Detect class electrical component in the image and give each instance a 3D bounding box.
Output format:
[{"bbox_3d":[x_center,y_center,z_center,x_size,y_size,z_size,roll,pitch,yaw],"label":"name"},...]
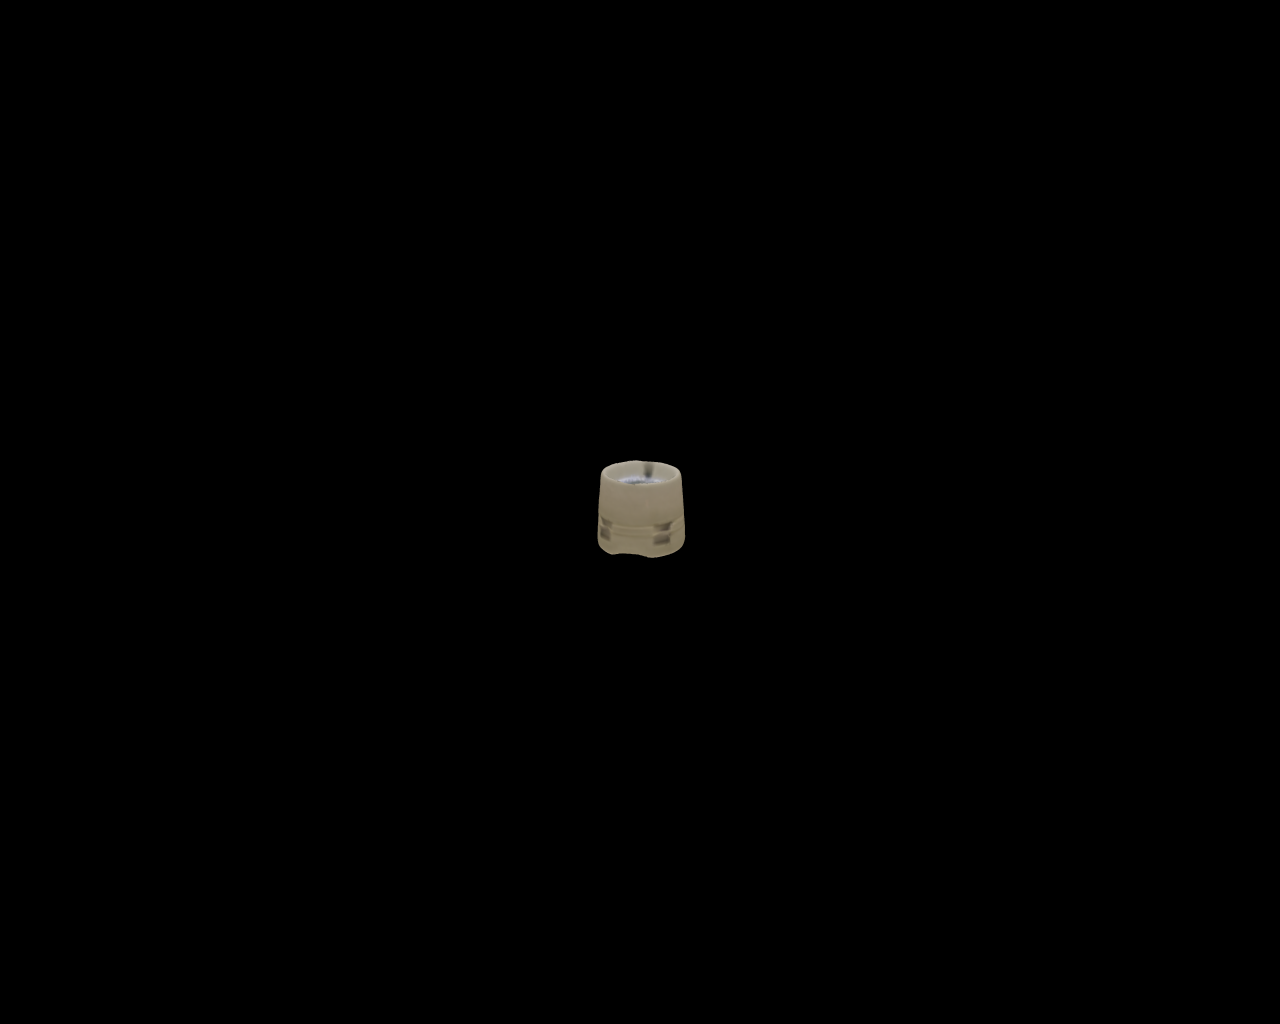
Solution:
[{"bbox_3d":[0.001,-0.003,0.650,0.055,0.047,0.055,0,20,0],"label":"electrical component"}]
